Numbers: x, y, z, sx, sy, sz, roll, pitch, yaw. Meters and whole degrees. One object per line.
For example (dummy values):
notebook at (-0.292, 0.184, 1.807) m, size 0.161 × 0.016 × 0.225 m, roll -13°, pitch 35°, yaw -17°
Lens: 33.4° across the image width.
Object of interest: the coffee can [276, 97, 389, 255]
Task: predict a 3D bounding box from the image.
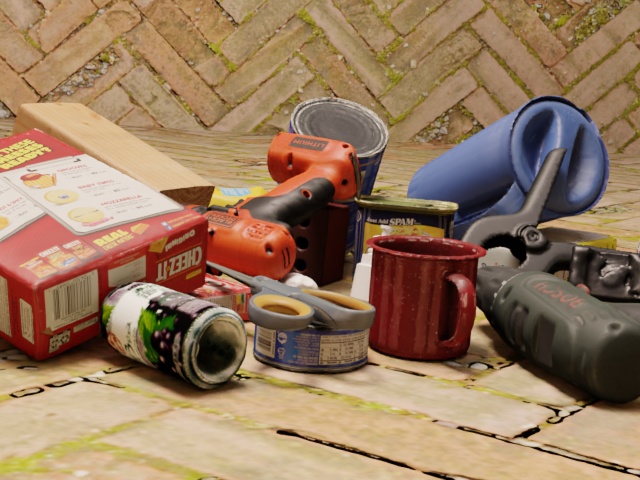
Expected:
coffee can at (0.007, -0.064, 1.125) m, size 0.102 × 0.140 × 0.103 m, roll 8°, pitch 41°, yaw -8°

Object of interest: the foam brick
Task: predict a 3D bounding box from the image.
foam brick at (-0.007, 0.001, 1.054) m, size 0.053 × 0.078 × 0.051 m, roll 9°, pitch 10°, yaw 26°

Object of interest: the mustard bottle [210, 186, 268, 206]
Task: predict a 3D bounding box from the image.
mustard bottle at (-0.123, -0.038, 1.291) m, size 0.191 × 0.058 × 0.096 m, roll 1°, pitch 4°, yaw -17°

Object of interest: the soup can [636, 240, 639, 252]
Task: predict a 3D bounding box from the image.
soup can at (0.376, 0.021, 1.125) m, size 0.068 × 0.068 × 0.102 m, roll 5°, pitch 9°, yaw 6°

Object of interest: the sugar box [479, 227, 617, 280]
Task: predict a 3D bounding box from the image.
sugar box at (0.237, 0.018, 1.154) m, size 0.094 × 0.048 × 0.175 m, roll 11°, pitch 15°, yaw 43°

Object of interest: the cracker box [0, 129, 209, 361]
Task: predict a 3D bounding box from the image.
cracker box at (-0.218, -0.004, 0.821) m, size 0.214 × 0.072 × 0.163 m, roll 25°, pitch 34°, yaw 32°

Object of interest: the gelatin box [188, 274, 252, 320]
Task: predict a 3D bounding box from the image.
gelatin box at (-0.109, 0.047, 0.884) m, size 0.073 × 0.030 × 0.089 m, roll -5°, pitch 14°, yaw -44°

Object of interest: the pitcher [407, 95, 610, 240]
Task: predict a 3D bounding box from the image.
pitcher at (0.197, -0.061, 1.222) m, size 0.149 × 0.145 × 0.243 m, roll 4°, pitch -14°, yaw -26°

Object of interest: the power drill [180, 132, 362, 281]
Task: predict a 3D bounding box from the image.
power drill at (-0.064, -0.034, 0.986) m, size 0.185 × 0.057 × 0.187 m, roll 15°, pitch 40°, yaw 33°

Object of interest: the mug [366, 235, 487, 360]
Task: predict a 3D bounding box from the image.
mug at (0.084, 0.046, 0.816) m, size 0.093 × 0.081 × 0.117 m, roll -1°, pitch 11°, yaw -27°

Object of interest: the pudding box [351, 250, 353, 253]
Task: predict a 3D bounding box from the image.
pudding box at (0.083, 0.001, 1.209) m, size 0.090 × 0.039 × 0.113 m, roll -1°, pitch 8°, yaw -11°

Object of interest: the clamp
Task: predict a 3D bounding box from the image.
clamp at (0.214, 0.010, 1.038) m, size 0.209 × 0.036 × 0.165 m, roll -31°, pitch 63°, yaw -21°

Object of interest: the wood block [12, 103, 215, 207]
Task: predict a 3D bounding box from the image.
wood block at (-0.221, -0.059, 1.100) m, size 0.206 × 0.091 × 0.090 m, roll 32°, pitch 22°, yaw 27°

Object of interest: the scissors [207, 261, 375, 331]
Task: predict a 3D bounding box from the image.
scissors at (-0.050, 0.039, 0.785) m, size 0.202 × 0.016 × 0.096 m, roll 12°, pitch 13°, yaw 41°

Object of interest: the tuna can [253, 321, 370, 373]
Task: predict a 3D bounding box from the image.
tuna can at (-0.006, 0.069, 0.784) m, size 0.086 × 0.034 × 0.086 m, roll 4°, pitch 10°, yaw -1°

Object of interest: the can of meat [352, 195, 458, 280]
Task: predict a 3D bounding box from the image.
can of meat at (0.083, 0.002, 1.065) m, size 0.102 × 0.084 × 0.057 m, roll 5°, pitch 9°, yaw 7°
